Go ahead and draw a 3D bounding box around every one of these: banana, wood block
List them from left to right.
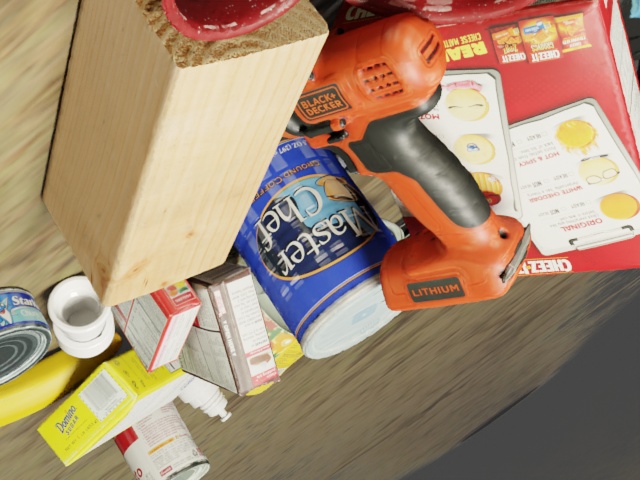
[{"bbox_3d":[-0.241,0.116,0.819,0.197,0.037,0.070,-13,150,-46],"label":"banana"},{"bbox_3d":[-0.083,-0.064,0.590,0.090,0.091,0.206,-21,155,-33],"label":"wood block"}]

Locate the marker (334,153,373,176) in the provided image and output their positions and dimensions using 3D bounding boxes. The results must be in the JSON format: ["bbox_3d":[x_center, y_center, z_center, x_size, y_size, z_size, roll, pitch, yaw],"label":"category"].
[{"bbox_3d":[0.038,-0.063,0.882,0.020,0.020,0.120,-44,157,23],"label":"marker"}]

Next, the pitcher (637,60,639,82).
[{"bbox_3d":[0.336,-0.184,0.942,0.149,0.145,0.242,-48,156,-3],"label":"pitcher"}]

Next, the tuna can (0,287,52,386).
[{"bbox_3d":[-0.231,0.072,0.742,0.086,0.034,0.086,-30,159,-13],"label":"tuna can"}]

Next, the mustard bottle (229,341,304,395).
[{"bbox_3d":[-0.016,0.074,1.043,0.192,0.058,0.096,-42,159,18],"label":"mustard bottle"}]

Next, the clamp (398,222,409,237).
[{"bbox_3d":[0.132,-0.038,1.056,0.209,0.036,0.165,-19,155,-38],"label":"clamp"}]

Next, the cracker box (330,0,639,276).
[{"bbox_3d":[0.120,-0.071,0.680,0.164,0.072,0.213,-5,135,26],"label":"cracker box"}]

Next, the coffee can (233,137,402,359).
[{"bbox_3d":[-0.005,0.001,0.781,0.102,0.140,0.103,-30,159,-13],"label":"coffee can"}]

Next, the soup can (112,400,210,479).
[{"bbox_3d":[-0.157,0.189,1.015,0.068,0.102,0.068,-30,159,-13],"label":"soup can"}]

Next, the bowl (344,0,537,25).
[{"bbox_3d":[0.058,-0.182,0.534,0.162,0.055,0.162,8,150,4],"label":"bowl"}]

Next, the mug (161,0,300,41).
[{"bbox_3d":[-0.042,-0.149,0.479,0.093,0.081,0.117,-44,158,22],"label":"mug"}]

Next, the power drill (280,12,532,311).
[{"bbox_3d":[0.028,-0.039,0.650,0.185,0.187,0.057,-10,-142,44],"label":"power drill"}]

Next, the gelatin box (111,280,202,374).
[{"bbox_3d":[-0.125,0.045,0.789,0.030,0.073,0.089,-23,156,-32],"label":"gelatin box"}]

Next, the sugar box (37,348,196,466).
[{"bbox_3d":[-0.152,0.122,0.905,0.093,0.048,0.176,-43,175,20],"label":"sugar box"}]

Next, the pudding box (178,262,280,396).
[{"bbox_3d":[-0.080,0.062,0.807,0.039,0.090,0.114,-21,-166,-25],"label":"pudding box"}]
